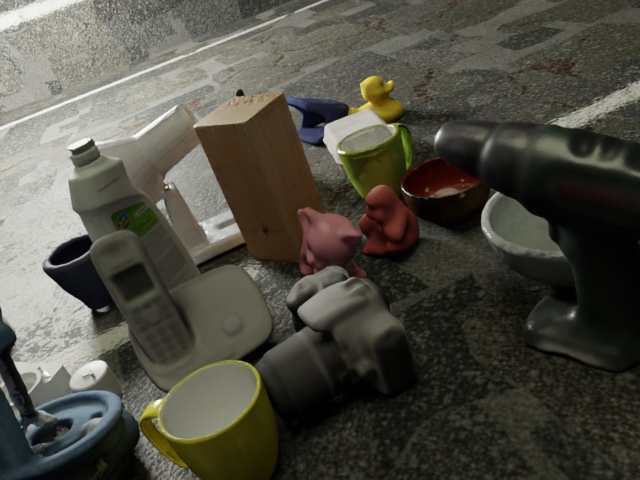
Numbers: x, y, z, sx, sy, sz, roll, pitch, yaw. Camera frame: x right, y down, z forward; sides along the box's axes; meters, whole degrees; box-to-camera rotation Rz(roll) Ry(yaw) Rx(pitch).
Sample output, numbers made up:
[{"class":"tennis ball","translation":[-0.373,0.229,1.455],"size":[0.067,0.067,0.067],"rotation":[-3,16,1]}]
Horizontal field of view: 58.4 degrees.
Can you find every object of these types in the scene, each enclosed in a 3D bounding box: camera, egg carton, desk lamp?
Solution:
[{"class":"camera","translation":[-0.001,0.096,0.548],"size":[0.137,0.101,0.142],"rotation":[-29,32,-16]},{"class":"egg carton","translation":[0.066,-0.160,0.945],"size":[0.107,0.069,0.150],"rotation":[-21,31,-2]},{"class":"desk lamp","translation":[-0.212,-0.074,0.824],"size":[0.203,0.214,0.117],"rotation":[-25,31,-9]}]

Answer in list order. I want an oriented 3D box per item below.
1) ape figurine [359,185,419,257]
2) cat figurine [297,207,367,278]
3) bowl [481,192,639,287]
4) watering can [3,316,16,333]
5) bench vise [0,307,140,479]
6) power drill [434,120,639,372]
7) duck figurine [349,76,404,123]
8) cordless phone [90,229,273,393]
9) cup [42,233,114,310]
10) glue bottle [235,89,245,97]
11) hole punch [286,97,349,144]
[{"class":"ape figurine","translation":[0.081,-0.026,0.703],"size":[0.076,0.092,0.077],"rotation":[-21,31,-2]},{"class":"cat figurine","translation":[0.006,0.002,0.675],"size":[0.067,0.118,0.127],"rotation":[-27,32,-13]},{"class":"bowl","translation":[0.254,-0.004,0.588],"size":[0.167,0.075,0.167],"rotation":[-14,31,9]},{"class":"watering can","translation":[-0.513,0.080,0.769],"size":[0.172,0.194,0.101],"rotation":[12,43,41]},{"class":"bench vise","translation":[-0.227,0.168,0.444],"size":[0.121,0.220,0.207],"rotation":[-19,31,1]},{"class":"power drill","translation":[0.209,0.001,0.474],"size":[0.228,0.209,0.076],"rotation":[12,43,41]},{"class":"duck figurine","translation":[0.099,-0.261,1.071],"size":[0.104,0.086,0.077],"rotation":[-21,31,-3]},{"class":"cordless phone","translation":[-0.144,0.057,0.607],"size":[0.148,0.185,0.093],"rotation":[-30,32,-16]},{"class":"cup","translation":[-0.330,0.045,0.818],"size":[0.092,0.095,0.117],"rotation":[-27,32,-11]},{"class":"glue bottle","translation":[-0.103,-0.170,0.955],"size":[0.078,0.173,0.037],"rotation":[-34,34,-23]},{"class":"hole punch","translation":[-0.004,-0.247,1.102],"size":[0.101,0.091,0.108],"rotation":[-32,33,-20]}]
